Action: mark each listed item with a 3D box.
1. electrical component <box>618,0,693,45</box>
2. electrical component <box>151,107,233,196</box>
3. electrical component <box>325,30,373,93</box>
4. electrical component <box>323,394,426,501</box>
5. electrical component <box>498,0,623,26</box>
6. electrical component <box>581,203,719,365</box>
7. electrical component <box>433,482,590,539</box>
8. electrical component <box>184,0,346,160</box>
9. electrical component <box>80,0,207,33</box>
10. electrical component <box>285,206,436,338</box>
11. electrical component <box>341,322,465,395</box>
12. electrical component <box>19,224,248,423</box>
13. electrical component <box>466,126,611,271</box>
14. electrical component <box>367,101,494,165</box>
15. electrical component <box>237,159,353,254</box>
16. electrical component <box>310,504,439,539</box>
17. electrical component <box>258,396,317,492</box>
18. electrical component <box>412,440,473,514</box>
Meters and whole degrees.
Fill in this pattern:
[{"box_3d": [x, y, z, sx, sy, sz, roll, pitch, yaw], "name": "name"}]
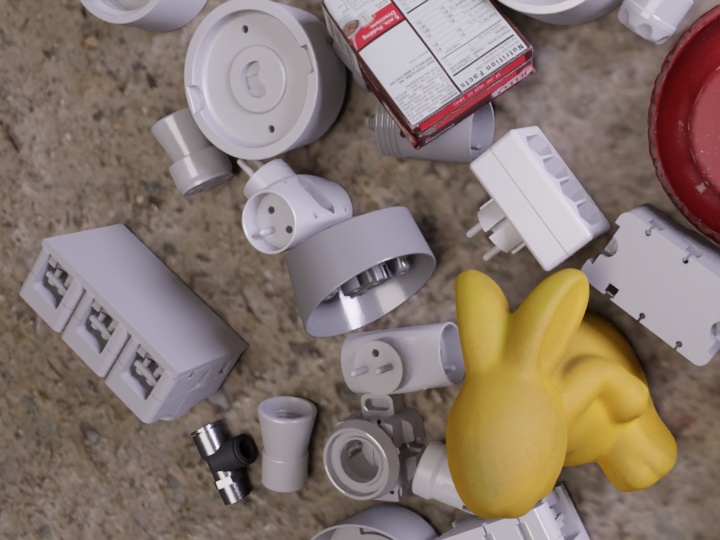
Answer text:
[{"box_3d": [0.180, -0.164, 0.625, 0.035, 0.035, 0.061, 40, 113, 16], "name": "electrical component"}, {"box_3d": [-0.124, -0.088, 0.799, 0.045, 0.045, 0.055, -25, 88, 30], "name": "electrical component"}, {"box_3d": [0.004, -0.149, 0.721, 0.046, 0.040, 0.040, 48, 118, 19], "name": "electrical component"}, {"box_3d": [0.010, 0.129, 0.762, 0.058, 0.057, 0.078, -2, 99, 29], "name": "electrical component"}, {"box_3d": [0.115, -0.201, 0.637, 0.108, 0.060, 0.108, 6, 103, 28], "name": "electrical component"}, {"box_3d": [0.187, 0.006, 0.641, 0.089, 0.056, 0.050, 40, 115, 16], "name": "electrical component"}, {"box_3d": [0.104, 0.189, 0.726, 0.089, 0.050, 0.055, -27, 86, 30], "name": "electrical component"}, {"box_3d": [-0.061, -0.133, 0.746, 0.108, 0.060, 0.108, 6, 103, 28], "name": "electrical component"}, {"box_3d": [-0.166, -0.229, 0.784, 0.108, 0.060, 0.108, 6, 102, 27], "name": "electrical component"}, {"box_3d": [0.000, 0.000, 0.720, 0.099, 0.099, 0.064, -27, 80, 30], "name": "electrical component"}, {"box_3d": [0.022, 0.063, 0.729, 0.077, 0.079, 0.043, -9, 91, 30], "name": "electrical component"}, {"box_3d": [-0.176, 0.040, 0.827, 0.150, 0.089, 0.061, 42, 116, 15], "name": "electrical component"}, {"box_3d": [0.101, -0.035, 0.685, 0.076, 0.047, 0.083, -40, 80, 29], "name": "electrical component"}, {"box_3d": [0.043, -0.094, 0.708, 0.081, 0.043, 0.043, 9, 104, 27], "name": "electrical component"}, {"box_3d": [-0.054, -0.050, 0.750, 0.079, 0.077, 0.043, 47, 117, 14], "name": "electrical component"}, {"box_3d": [0.013, 0.219, 0.773, 0.099, 0.064, 0.099, 6, 103, 28], "name": "electrical component"}, {"box_3d": [-0.056, 0.133, 0.808, 0.044, 0.044, 0.065, 13, 110, 26], "name": "electrical component"}, {"box_3d": [0.065, 0.145, 0.746, 0.046, 0.040, 0.040, 21, 109, 18], "name": "electrical component"}]
